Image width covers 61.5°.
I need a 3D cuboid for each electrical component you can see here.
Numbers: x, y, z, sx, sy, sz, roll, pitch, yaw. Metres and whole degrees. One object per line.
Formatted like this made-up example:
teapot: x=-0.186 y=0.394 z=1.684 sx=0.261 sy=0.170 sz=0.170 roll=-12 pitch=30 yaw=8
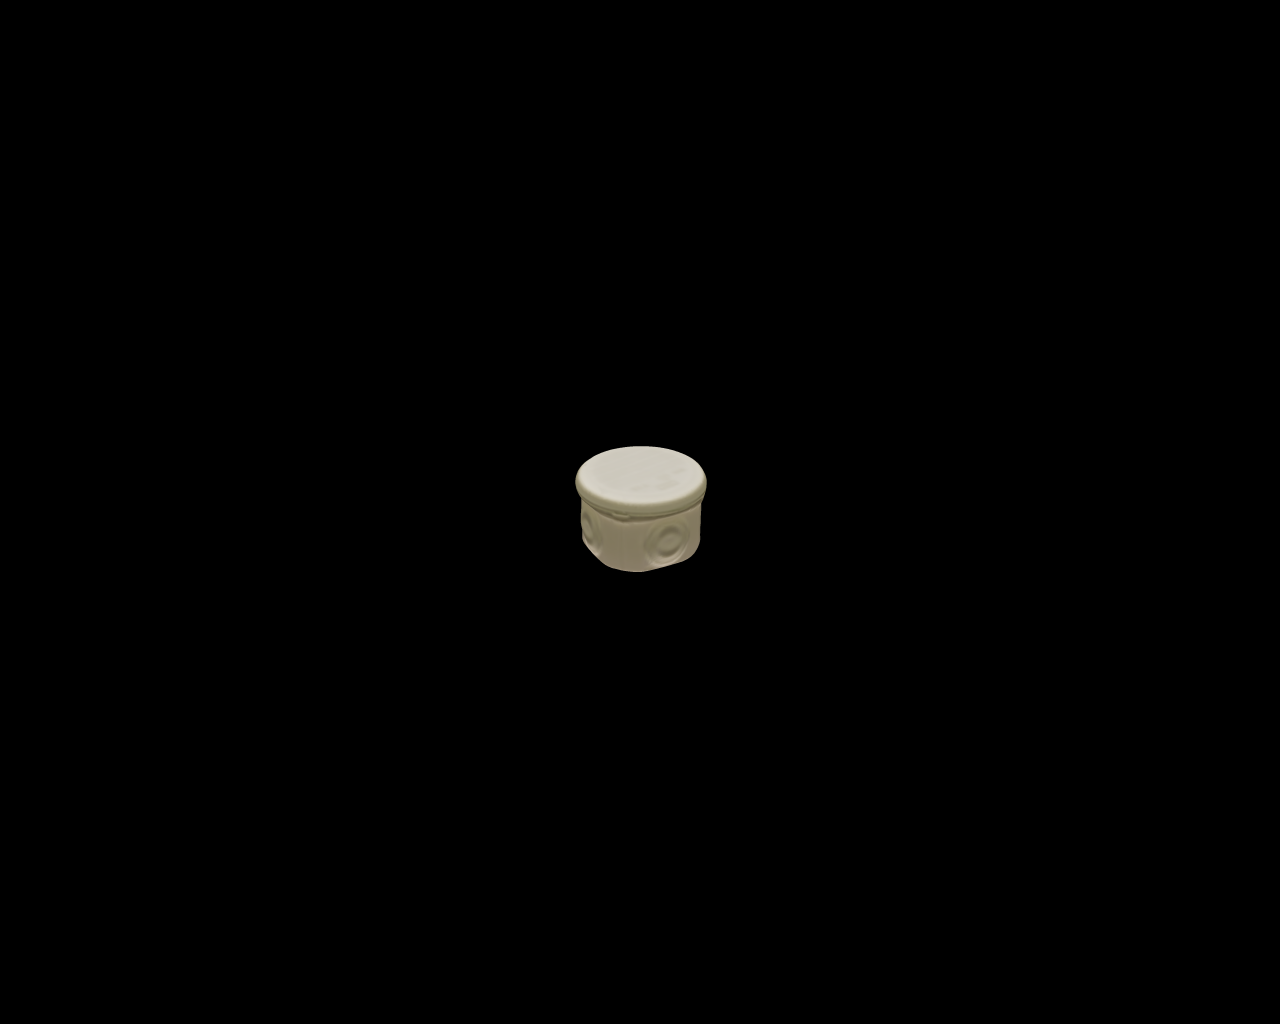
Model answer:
electrical component: x=0.001 y=-0.003 z=0.650 sx=0.080 sy=0.050 sz=0.080 roll=0 pitch=29 yaw=0
